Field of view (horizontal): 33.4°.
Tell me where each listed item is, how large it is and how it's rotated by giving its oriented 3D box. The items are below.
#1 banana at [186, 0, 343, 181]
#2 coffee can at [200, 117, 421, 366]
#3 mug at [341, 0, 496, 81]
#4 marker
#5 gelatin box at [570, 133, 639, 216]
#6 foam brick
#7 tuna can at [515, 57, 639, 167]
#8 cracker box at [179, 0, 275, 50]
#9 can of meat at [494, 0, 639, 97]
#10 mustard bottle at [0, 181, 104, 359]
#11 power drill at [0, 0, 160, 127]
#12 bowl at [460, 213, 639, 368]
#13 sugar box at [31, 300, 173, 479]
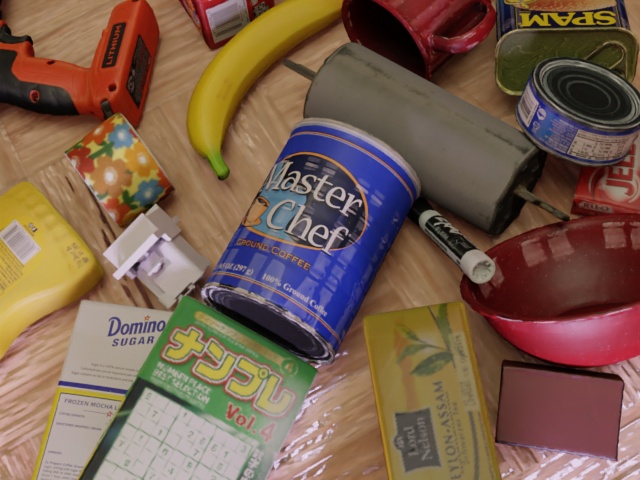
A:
[{"bbox_3d":[-0.051,-0.135,0.850,0.070,0.037,0.197,30,72,9],"label":"banana"},{"bbox_3d":[-0.005,0.001,0.741,0.103,0.103,0.140,22,70,17],"label":"coffee can"},{"bbox_3d":[0.084,-0.170,0.812,0.081,0.093,0.117,-42,37,-17],"label":"mug"},{"bbox_3d":[0.088,-0.003,0.743,0.020,0.020,0.121,-27,28,-6],"label":"marker"},{"bbox_3d":[0.228,-0.054,0.775,0.073,0.030,0.089,14,67,15],"label":"gelatin box"},{"bbox_3d":[0.153,0.109,0.688,0.078,0.053,0.051,7,89,12],"label":"foam brick"},{"bbox_3d":[0.182,-0.091,0.743,0.086,0.034,0.086,9,42,-9],"label":"tuna can"},{"bbox_3d":[-0.119,-0.286,0.858,0.072,0.164,0.214,-28,65,-8],"label":"cracker box"},{"bbox_3d":[0.182,-0.155,0.802,0.102,0.057,0.084,0,42,8],"label":"can of meat"},{"bbox_3d":[-0.259,0.049,0.777,0.191,0.058,0.096,-40,71,-12],"label":"mustard bottle"},{"bbox_3d":[-0.231,-0.159,0.874,0.188,0.057,0.184,3,69,12],"label":"power drill"},{"bbox_3d":[0.176,0.038,0.698,0.162,0.055,0.162,-15,19,5],"label":"bowl"},{"bbox_3d":[-0.138,0.133,0.729,0.093,0.048,0.176,8,63,9],"label":"sugar box"}]
